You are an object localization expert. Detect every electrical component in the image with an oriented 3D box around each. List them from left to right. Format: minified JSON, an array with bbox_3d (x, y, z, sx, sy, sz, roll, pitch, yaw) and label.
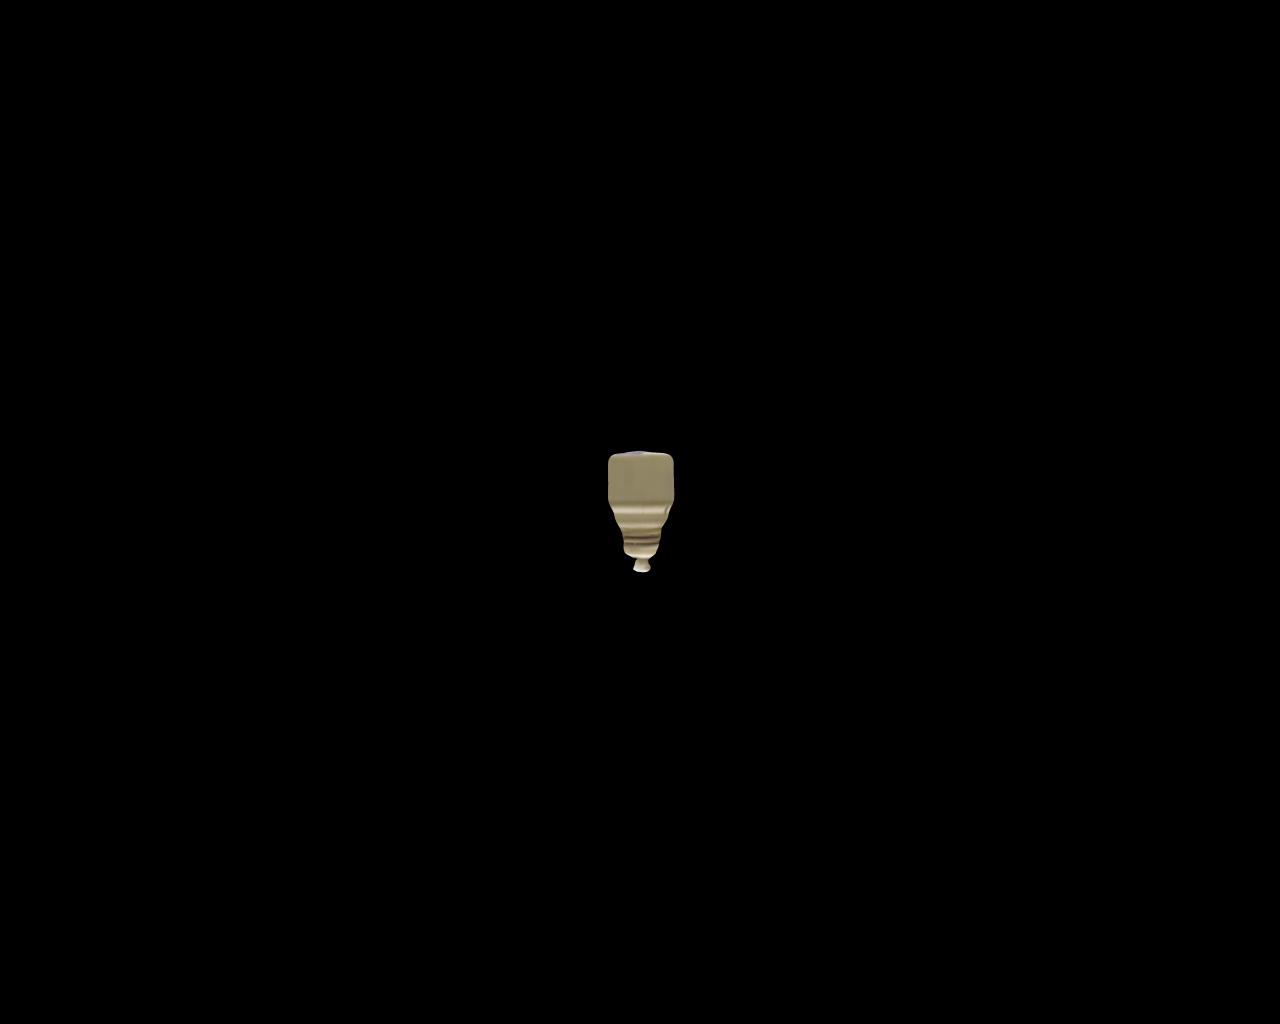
[{"bbox_3d":[0.001,-0.003,0.650,0.040,0.078,0.040,0,0,0],"label":"electrical component"}]
